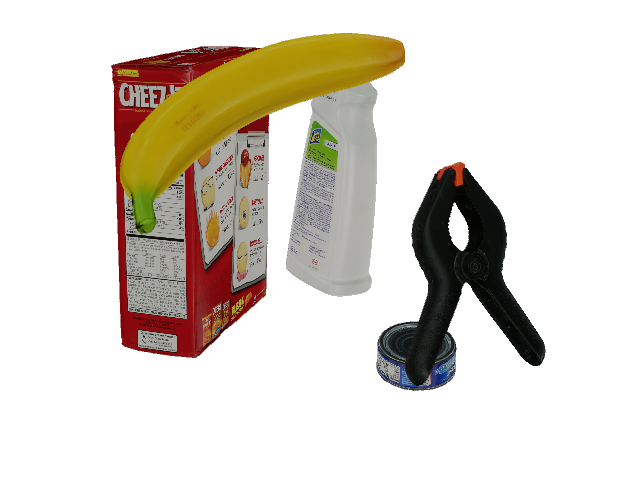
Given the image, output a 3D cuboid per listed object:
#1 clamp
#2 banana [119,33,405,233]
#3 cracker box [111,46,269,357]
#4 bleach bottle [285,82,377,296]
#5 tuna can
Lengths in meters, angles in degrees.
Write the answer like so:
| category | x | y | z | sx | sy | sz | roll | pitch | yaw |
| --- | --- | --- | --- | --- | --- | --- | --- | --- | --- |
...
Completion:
| category | x | y | z | sx | sy | sz | roll | pitch | yaw |
| --- | --- | --- | --- | --- | --- | --- | --- | --- | --- |
| clamp | 0.103 | 0.029 | 0.823 | 0.120 | 0.171 | 0.039 | -15 | -3 | -29 |
| banana | -0.042 | -0.072 | 0.599 | 0.197 | 0.070 | 0.037 | -37 | -24 | -24 |
| cracker box | -0.097 | -0.037 | 0.830 | 0.072 | 0.214 | 0.164 | 5 | 15 | 16 |
| bleach bottle | 0.023 | -0.074 | 1.145 | 0.067 | 0.251 | 0.103 | -7 | 24 | -40 |
| tuna can | 0.103 | 0.123 | 1.149 | 0.086 | 0.034 | 0.086 | -1 | 29 | 0 |
